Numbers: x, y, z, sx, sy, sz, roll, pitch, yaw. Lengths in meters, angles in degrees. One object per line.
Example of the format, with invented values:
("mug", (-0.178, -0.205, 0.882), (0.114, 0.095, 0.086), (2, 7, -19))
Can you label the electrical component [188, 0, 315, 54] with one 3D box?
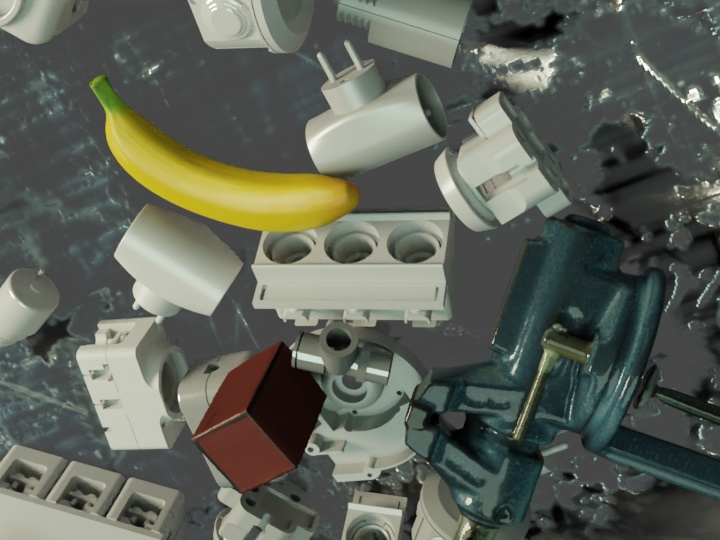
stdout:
("electrical component", (-0.060, -0.163, 0.609), (0.051, 0.080, 0.080), (2, 120, 19))

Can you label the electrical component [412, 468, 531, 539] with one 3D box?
("electrical component", (0.079, 0.180, 0.776), (0.080, 0.080, 0.051), (18, 128, 3))

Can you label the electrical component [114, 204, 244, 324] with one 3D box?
("electrical component", (-0.132, 0.005, 0.745), (0.077, 0.044, 0.079), (32, 122, -6))

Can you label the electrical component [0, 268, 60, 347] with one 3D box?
("electrical component", (-0.255, 0.033, 0.795), (0.040, 0.040, 0.078), (40, 121, -10))

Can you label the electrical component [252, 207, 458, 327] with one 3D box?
("electrical component", (0.000, 0.000, 0.697), (0.121, 0.078, 0.063), (0, 141, 14))

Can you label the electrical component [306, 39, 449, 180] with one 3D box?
("electrical component", (0.002, -0.100, 0.650), (0.077, 0.043, 0.079), (-20, 113, 24))

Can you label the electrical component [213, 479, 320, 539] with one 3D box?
("electrical component", (-0.079, 0.196, 0.837), (0.078, 0.058, 0.057), (30, 119, -5))

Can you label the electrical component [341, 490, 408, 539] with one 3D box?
("electrical component", (0.010, 0.213, 0.819), (0.042, 0.081, 0.063), (7, 144, 11))

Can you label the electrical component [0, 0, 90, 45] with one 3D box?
("electrical component", (-0.215, -0.182, 0.647), (0.095, 0.059, 0.053), (29, 122, -4))

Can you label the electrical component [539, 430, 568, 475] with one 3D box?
("electrical component", (0.108, 0.126, 0.737), (0.079, 0.077, 0.044), (-25, 111, 25))

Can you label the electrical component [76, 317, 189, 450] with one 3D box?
("electrical component", (-0.162, 0.084, 0.796), (0.056, 0.050, 0.089), (-4, 119, 16))

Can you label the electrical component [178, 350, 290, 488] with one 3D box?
("electrical component", (-0.084, 0.109, 0.789), (0.059, 0.053, 0.095), (-11, 116, 20))

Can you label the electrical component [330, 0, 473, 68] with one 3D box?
("electrical component", (0.021, -0.149, 0.617), (0.081, 0.043, 0.043), (18, 122, 3))

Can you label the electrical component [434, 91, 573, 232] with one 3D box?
("electrical component", (0.082, -0.059, 0.647), (0.057, 0.058, 0.078), (-31, 108, 25))

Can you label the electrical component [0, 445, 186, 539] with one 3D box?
("electrical component", (-0.224, 0.208, 0.877), (0.150, 0.061, 0.089), (15, 123, 5))
